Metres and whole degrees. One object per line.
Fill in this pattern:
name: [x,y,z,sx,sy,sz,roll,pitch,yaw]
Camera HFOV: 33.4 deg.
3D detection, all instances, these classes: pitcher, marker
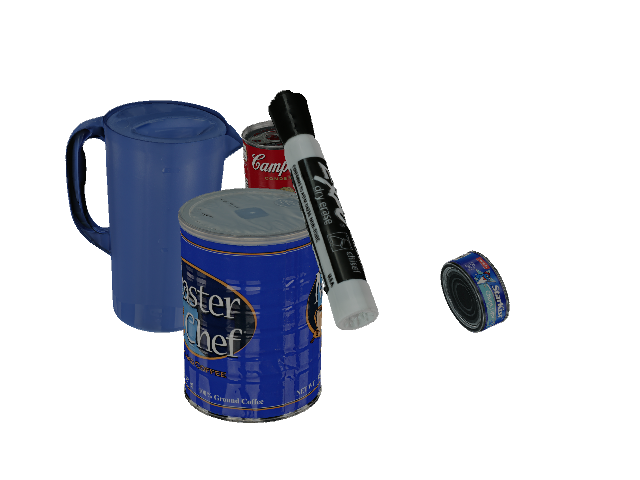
pitcher: [-0.185,-0.026,1.179,0.149,0.243,0.144,26,31,35]
marker: [-0.001,-0.017,0.476,0.020,0.121,0.020,-14,-28,-8]

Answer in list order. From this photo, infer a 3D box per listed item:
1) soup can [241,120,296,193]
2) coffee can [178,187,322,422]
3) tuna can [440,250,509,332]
soup can: [-0.039,-0.056,1.019,0.068,0.102,0.068,-1,27,0]
coffee can: [-0.049,0.044,0.765,0.103,0.140,0.103,1,21,-1]
tuna can: [0.168,0.057,1.170,0.033,0.086,0.086,-23,8,-19]
